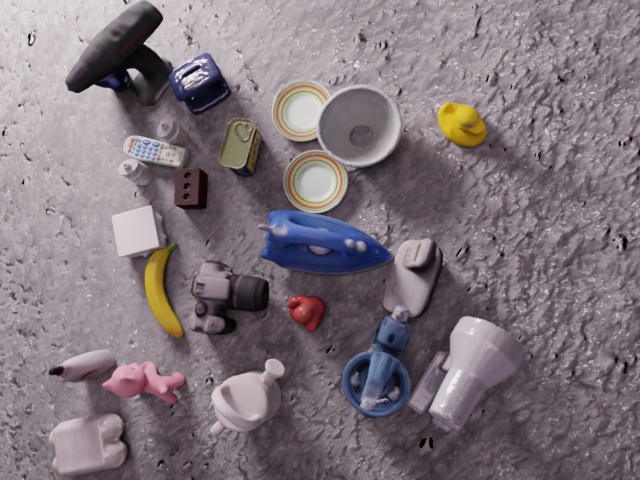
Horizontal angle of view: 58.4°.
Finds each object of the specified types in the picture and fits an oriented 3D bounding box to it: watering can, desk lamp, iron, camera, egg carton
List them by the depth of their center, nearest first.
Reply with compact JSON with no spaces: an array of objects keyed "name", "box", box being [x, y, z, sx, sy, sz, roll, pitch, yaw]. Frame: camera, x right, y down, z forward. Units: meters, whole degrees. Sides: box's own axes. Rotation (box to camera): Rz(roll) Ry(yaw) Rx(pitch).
[{"name":"desk lamp","box":[0.244,0.237,0.976,0.117,0.213,0.203,32,87,11]},{"name":"watering can","box":[-0.134,0.286,1.031,0.100,0.194,0.173,22,85,11]},{"name":"iron","box":[0.010,0.004,1.078,0.258,0.141,0.119,9,83,9]},{"name":"camera","box":[-0.174,0.116,1.108,0.136,0.101,0.143,6,83,9]},{"name":"egg carton","box":[-0.453,0.401,1.122,0.150,0.069,0.107,-14,80,6]}]

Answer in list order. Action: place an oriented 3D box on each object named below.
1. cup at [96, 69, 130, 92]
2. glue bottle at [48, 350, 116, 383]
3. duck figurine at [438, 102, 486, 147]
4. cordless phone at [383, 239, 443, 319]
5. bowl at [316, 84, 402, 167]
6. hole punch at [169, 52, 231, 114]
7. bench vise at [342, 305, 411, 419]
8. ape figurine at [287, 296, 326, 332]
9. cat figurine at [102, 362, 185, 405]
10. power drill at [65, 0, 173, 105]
[{"name":"cup","box":[-0.438,-0.349,1.215,0.091,0.095,0.117,-38,79,1]},{"name":"glue bottle","box":[-0.463,0.246,1.093,0.078,0.173,0.037,-37,78,2]},{"name":"duck figurine","box":[0.276,-0.232,1.104,0.104,0.086,0.077,42,89,11]},{"name":"cordless phone","box":[0.168,0.066,1.025,0.094,0.185,0.148,15,84,10]},{"name":"bowl","box":[0.080,-0.216,1.134,0.167,0.075,0.167,-1,82,8]},{"name":"hole punch","box":[-0.258,-0.333,1.189,0.108,0.091,0.101,-30,79,3]},{"name":"bench vise","box":[0.098,0.215,0.996,0.121,0.220,0.207,1,82,8]},{"name":"ape figurine","box":[-0.028,0.139,1.089,0.076,0.092,0.078,-20,79,5]},{"name":"cat figurine","box":[-0.342,0.276,1.100,0.127,0.118,0.067,15,84,10]},{"name":"power drill","box":[-0.383,-0.356,1.150,0.075,0.208,0.230,35,88,12]}]
